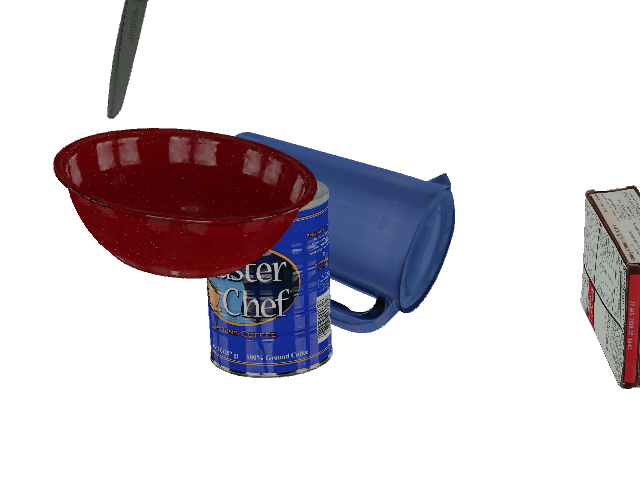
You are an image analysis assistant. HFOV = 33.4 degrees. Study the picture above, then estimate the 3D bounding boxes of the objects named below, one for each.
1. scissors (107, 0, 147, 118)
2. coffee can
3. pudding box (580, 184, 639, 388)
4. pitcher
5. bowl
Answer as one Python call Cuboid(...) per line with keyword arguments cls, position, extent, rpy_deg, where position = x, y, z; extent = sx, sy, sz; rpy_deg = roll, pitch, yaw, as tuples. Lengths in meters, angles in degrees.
Cuboid(cls="scissors", position=(-0.106, -0.183, 0.738), extent=(0.096, 0.202, 0.016), rpy_deg=(-5, -11, -7))
Cuboid(cls="coffee can", position=(-0.042, 0.027, 0.865), extent=(0.103, 0.140, 0.103), rpy_deg=(-2, 17, 0))
Cuboid(cls="pudding box", position=(0.198, 0.027, 0.686), extent=(0.039, 0.090, 0.113), rpy_deg=(-4, 27, 0))
Cuboid(cls="pitcher", position=(0.003, -0.018, 1.085), extent=(0.243, 0.145, 0.149), rpy_deg=(20, 26, 22))
Cuboid(cls="bowl", position=(-0.085, -0.020, 0.665), extent=(0.162, 0.055, 0.162), rpy_deg=(7, 22, -3))
